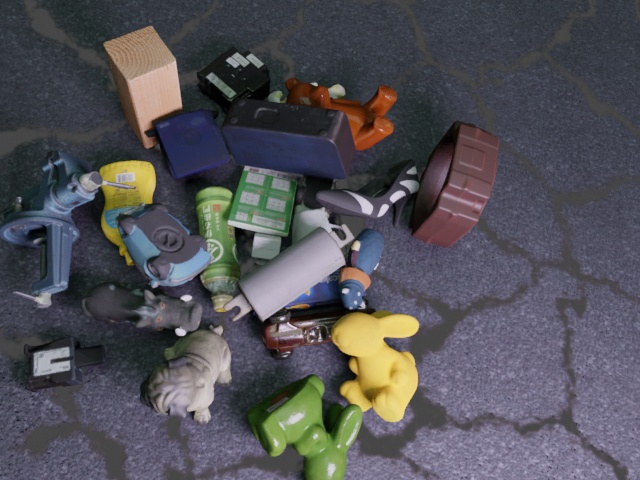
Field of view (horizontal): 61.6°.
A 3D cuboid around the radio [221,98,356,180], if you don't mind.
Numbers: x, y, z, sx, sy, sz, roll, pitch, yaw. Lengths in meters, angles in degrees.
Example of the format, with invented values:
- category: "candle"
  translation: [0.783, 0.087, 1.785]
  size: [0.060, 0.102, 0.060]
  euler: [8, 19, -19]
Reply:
- category: "radio"
  translation: [-0.058, -0.185, 0.984]
  size: [0.230, 0.131, 0.073]
  euler: [9, 66, 15]

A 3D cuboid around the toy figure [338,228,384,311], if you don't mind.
- category: "toy figure"
  translation: [0.067, 0.053, 0.918]
  size: [0.064, 0.058, 0.154]
  euler: [29, 61, -7]

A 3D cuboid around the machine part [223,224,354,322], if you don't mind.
- category: "machine part"
  translation: [-0.046, 0.055, 0.877]
  size: [0.243, 0.079, 0.079]
  euler: [-33, 76, -12]

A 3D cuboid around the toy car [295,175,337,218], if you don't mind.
- category: "toy car"
  translation: [0.000, -0.122, 1.054]
  size: [0.074, 0.056, 0.202]
  euler: [12, 64, 2]

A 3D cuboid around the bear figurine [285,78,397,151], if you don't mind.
- category: "bear figurine"
  translation: [0.031, -0.253, 1.024]
  size: [0.196, 0.132, 0.120]
  euler: [26, 57, -20]

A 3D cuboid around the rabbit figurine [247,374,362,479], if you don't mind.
- category: "rabbit figurine"
  translation: [-0.013, 0.311, 0.851]
  size: [0.159, 0.121, 0.170]
  euler: [-32, 93, -27]

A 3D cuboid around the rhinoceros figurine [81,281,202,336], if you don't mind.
- category: "rhinoceros figurine"
  translation: [-0.284, 0.107, 0.871]
  size: [0.190, 0.112, 0.073]
  euler: [10, 76, 3]

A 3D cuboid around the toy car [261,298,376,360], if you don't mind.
- category: "toy car"
  translation: [0.002, 0.152, 0.914]
  size: [0.202, 0.053, 0.089]
  euler: [-5, 112, -12]

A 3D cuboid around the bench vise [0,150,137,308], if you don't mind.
- category: "bench vise"
  translation: [-0.430, -0.014, 0.874]
  size: [0.224, 0.128, 0.240]
  euler: [-14, 69, 16]

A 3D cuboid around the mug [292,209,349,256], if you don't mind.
- category: "mug"
  translation: [-0.002, -0.003, 0.969]
  size: [0.110, 0.081, 0.107]
  euler: [-10, 89, -12]

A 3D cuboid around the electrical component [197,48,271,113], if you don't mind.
- category: "electrical component"
  translation: [-0.169, -0.329, 1.114]
  size: [0.115, 0.058, 0.134]
  euler: [44, 67, 8]

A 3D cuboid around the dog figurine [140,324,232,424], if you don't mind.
- category: "dog figurine"
  translation: [-0.193, 0.187, 0.813]
  size: [0.121, 0.190, 0.172]
  euler: [11, 64, -5]

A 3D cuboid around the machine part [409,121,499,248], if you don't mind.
- category: "machine part"
  translation: [0.249, -0.101, 1.006]
  size: [0.087, 0.201, 0.201]
  euler: [19, 65, -5]

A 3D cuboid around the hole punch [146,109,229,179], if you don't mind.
- category: "hole punch"
  translation: [-0.237, -0.177, 0.992]
  size: [0.142, 0.092, 0.115]
  euler: [-21, 107, -14]

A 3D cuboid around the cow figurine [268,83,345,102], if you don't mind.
- category: "cow figurine"
  translation: [-0.017, -0.265, 1.105]
  size: [0.167, 0.068, 0.098]
  euler: [-16, 76, -13]

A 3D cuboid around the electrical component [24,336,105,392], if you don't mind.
- category: "electrical component"
  translation: [-0.402, 0.192, 0.853]
  size: [0.119, 0.047, 0.075]
  euler: [-11, 70, -15]

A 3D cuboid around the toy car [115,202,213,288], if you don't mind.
- category: "toy car"
  translation: [-0.268, 0.020, 0.888]
  size: [0.162, 0.103, 0.109]
  euler: [41, 41, 8]

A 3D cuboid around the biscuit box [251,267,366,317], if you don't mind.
- category: "biscuit box"
  translation: [-0.023, 0.090, 0.953]
  size: [0.203, 0.062, 0.059]
  euler: [-7, 70, -12]

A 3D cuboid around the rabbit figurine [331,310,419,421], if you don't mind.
- category: "rabbit figurine"
  translation: [0.091, 0.182, 0.871]
  size: [0.162, 0.122, 0.173]
  euler: [-44, 110, -20]

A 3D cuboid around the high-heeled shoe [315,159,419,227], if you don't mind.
- category: "high-heeled shoe"
  translation: [0.098, -0.109, 1.010]
  size: [0.248, 0.086, 0.145]
  euler: [14, 85, -42]
